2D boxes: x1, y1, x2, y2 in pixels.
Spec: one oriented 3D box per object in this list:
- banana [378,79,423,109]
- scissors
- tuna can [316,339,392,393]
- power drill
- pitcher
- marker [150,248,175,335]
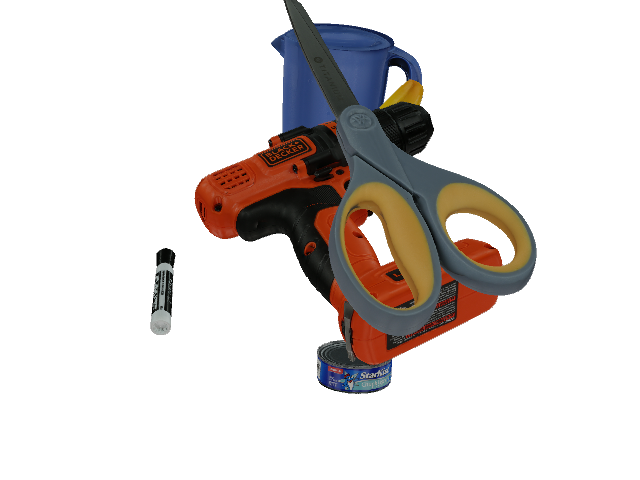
[{"bbox_3d":[0.032,-0.051,0.912,0.037,0.197,0.070,36,-23,-11],"label":"banana"},{"bbox_3d":[0.037,-0.043,0.479,0.096,0.202,0.016,2,-39,-10],"label":"scissors"},{"bbox_3d":[0.038,0.142,1.202,0.086,0.034,0.086,2,15,-1],"label":"tuna can"},{"bbox_3d":[0.034,-0.015,0.699,0.184,0.057,0.188,-25,44,-19],"label":"power drill"},{"bbox_3d":[0.023,-0.136,1.310,0.144,0.243,0.149,-9,27,-28],"label":"pitcher"},{"bbox_3d":[-0.151,0.046,1.029,0.020,0.020,0.121,0,34,-5],"label":"marker"}]
